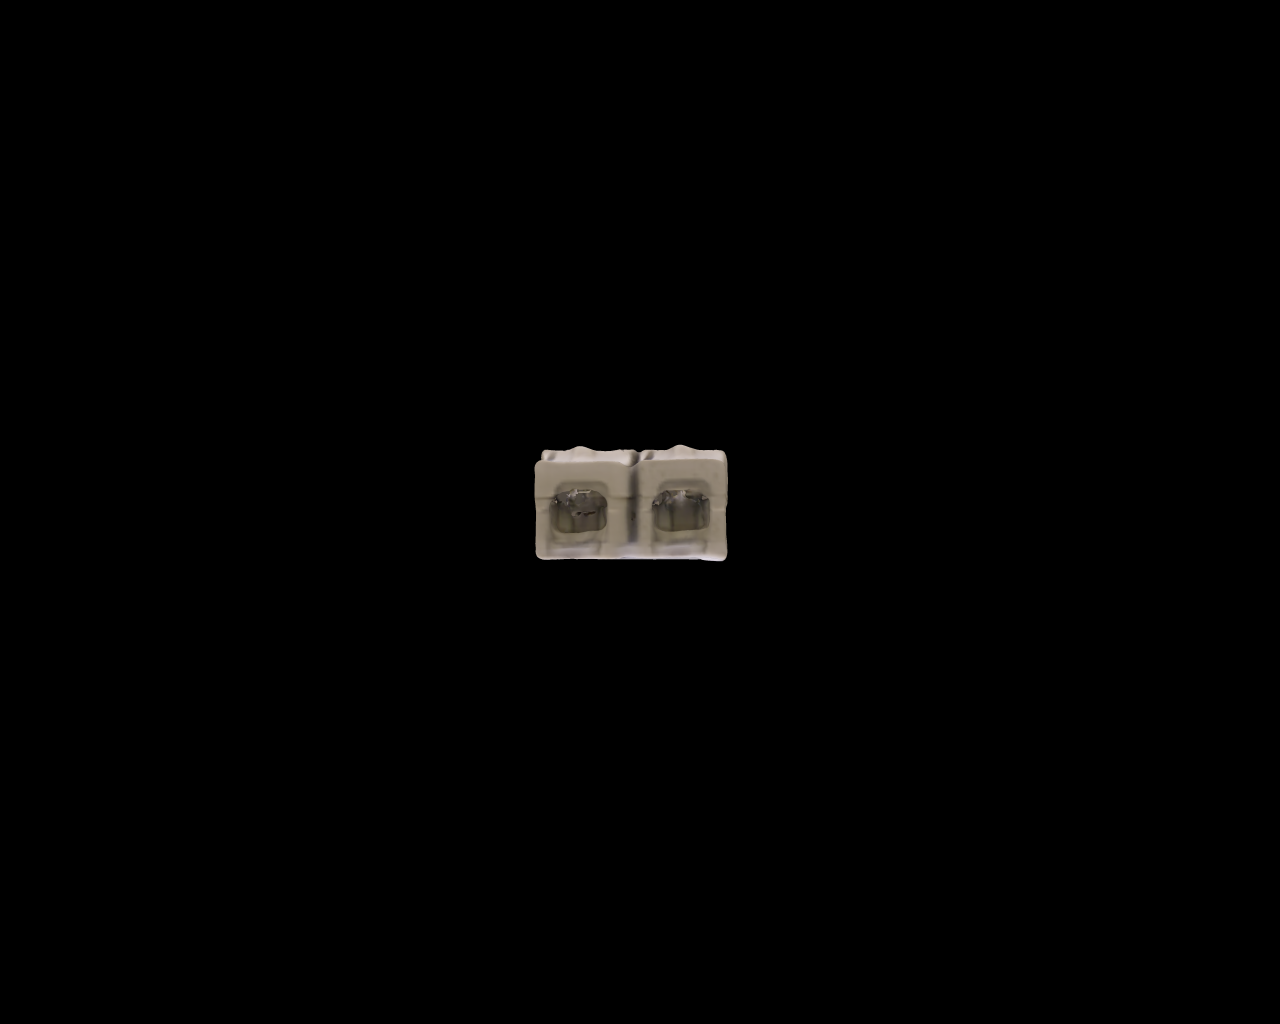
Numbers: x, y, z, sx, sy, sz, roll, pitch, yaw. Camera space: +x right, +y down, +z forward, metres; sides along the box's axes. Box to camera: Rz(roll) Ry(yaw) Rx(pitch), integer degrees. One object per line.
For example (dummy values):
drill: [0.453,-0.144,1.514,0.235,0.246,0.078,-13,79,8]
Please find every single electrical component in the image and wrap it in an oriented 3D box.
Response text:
electrical component: [0.001,-0.003,0.650,0.105,0.060,0.186,0,-2,4]
